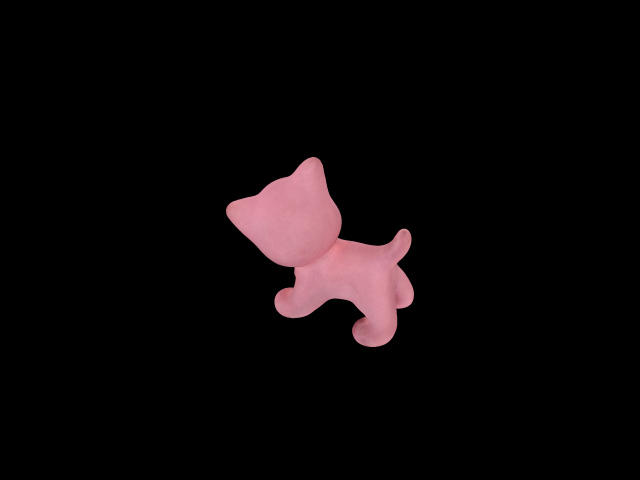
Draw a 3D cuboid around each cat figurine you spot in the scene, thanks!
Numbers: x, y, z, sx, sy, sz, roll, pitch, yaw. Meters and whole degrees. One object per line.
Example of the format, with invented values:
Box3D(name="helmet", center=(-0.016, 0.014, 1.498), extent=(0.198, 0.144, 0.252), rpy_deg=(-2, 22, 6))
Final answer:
Box3D(name="cat figurine", center=(0.004, 0.001, 0.400), extent=(0.127, 0.118, 0.067), rpy_deg=(14, 42, 17))
